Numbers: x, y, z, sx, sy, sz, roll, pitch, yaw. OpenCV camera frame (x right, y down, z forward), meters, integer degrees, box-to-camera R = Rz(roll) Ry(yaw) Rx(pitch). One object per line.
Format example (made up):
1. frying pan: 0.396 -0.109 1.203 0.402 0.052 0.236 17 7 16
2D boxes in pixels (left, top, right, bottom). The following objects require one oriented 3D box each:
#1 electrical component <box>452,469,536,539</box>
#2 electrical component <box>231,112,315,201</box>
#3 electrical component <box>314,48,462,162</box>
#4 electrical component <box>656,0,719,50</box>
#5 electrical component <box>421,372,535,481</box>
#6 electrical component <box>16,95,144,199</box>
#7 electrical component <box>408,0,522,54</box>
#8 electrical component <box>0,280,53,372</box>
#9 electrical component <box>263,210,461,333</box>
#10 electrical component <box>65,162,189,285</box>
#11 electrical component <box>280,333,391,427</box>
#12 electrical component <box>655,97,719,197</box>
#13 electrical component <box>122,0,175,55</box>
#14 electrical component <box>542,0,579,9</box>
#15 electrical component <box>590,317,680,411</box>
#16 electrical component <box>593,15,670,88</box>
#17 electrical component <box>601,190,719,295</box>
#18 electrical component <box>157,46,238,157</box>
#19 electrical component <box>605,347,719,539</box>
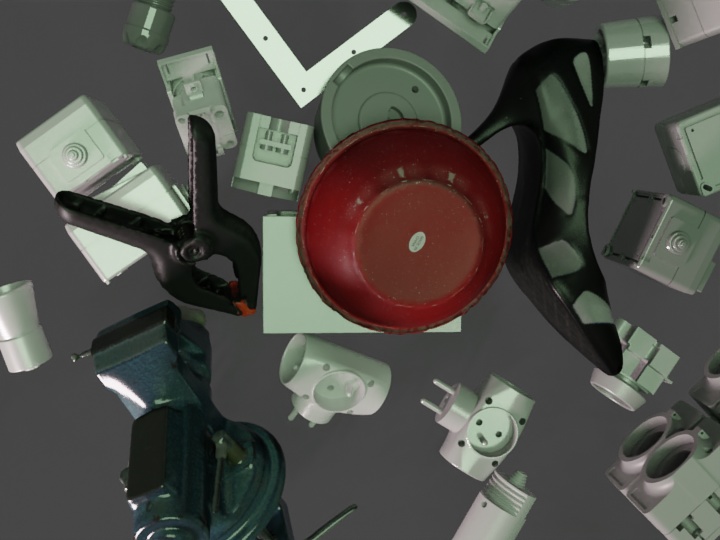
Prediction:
1. electrical component: 0.112 0.199 0.875 0.043 0.043 0.081 29 94 -7
2. electrical component: -0.066 -0.084 0.803 0.050 0.089 0.055 12 96 -6
3. electrical component: 0.016 -0.107 0.818 0.108 0.060 0.108 2 80 -15
4. electrical component: 0.253 -0.274 0.797 0.105 0.060 0.186 -30 100 -33
5. electrical component: 0.087 0.116 0.863 0.079 0.044 0.077 32 93 -7
6. electrical component: -0.207 -0.090 0.787 0.062 0.096 0.061 -36 96 0
7. electrical component: 0.064 -0.229 0.803 0.121 0.063 0.078 34 52 -8
8. electrical component: -0.263 0.045 0.828 0.044 0.044 0.065 -17 103 -2
9. electrical component: 0.000 0.000 0.833 0.150 0.061 0.089 0 97 -5
10. electrical component: -0.168 -0.043 0.814 0.096 0.061 0.061 -34 98 0
11. electrical component: -0.028 0.094 0.847 0.077 0.044 0.079 22 119 -23
12. electrical component: 0.290 -0.104 0.844 0.096 0.061 0.061 -23 98 -2
13. electrical component: -0.155 -0.195 0.811 0.035 0.035 0.061 18 93 -7
14. electrical component: 0.149 -0.250 0.816 0.054 0.059 0.095 -31 98 0
15. electrical component: 0.219 0.080 0.869 0.066 0.048 0.055 36 85 -8
16. electrical component: 0.209 -0.168 0.834 0.047 0.055 0.055 -5 97 0
17. electrical component: 0.240 -0.021 0.832 0.061 0.096 0.061 25 94 -8
18. electrical component: -0.118 -0.121 0.801 0.042 0.063 0.081 -15 140 -2
19. electrical component: 0.289 0.126 0.849 0.186 0.105 0.060 -44 98 1
